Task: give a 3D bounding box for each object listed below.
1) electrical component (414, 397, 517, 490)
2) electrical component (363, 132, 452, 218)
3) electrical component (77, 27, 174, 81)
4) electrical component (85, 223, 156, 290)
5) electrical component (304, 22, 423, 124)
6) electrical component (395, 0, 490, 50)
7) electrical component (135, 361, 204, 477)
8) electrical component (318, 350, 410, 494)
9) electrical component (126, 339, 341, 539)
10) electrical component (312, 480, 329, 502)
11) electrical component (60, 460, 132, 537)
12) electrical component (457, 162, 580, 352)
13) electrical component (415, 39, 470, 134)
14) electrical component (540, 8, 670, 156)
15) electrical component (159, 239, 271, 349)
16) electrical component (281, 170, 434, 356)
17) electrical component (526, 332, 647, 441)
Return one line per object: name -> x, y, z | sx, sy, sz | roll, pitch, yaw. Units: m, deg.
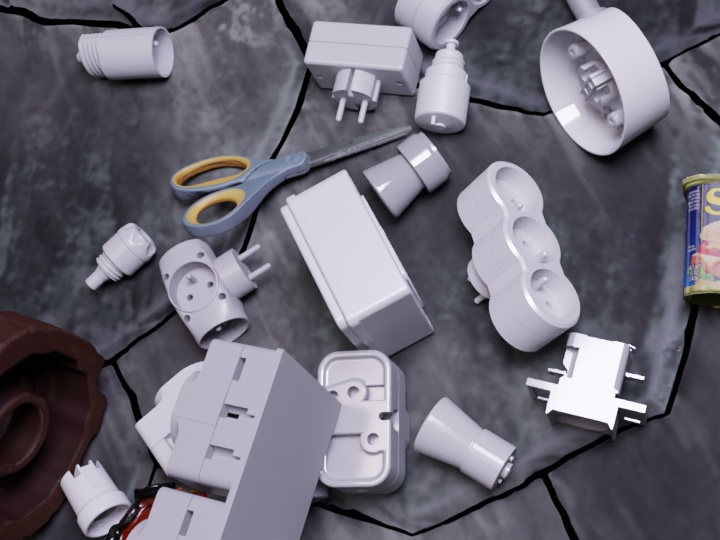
electrical component -> 0.076, 0.124, 0.755 | 0.065, 0.044, 0.044 | 30, 83, 18
electrical component -> 0.036, -0.074, 0.827 | 0.055, 0.045, 0.045 | -37, 67, 2
electrical component -> -0.208, -0.187, 0.934 | 0.081, 0.043, 0.043 | 0, 73, 16
electrical component -> -0.198, -0.008, 0.879 | 0.061, 0.035, 0.035 | -42, 67, 3
electrical component -> -0.001, -0.152, 0.862 | 0.083, 0.047, 0.075 | 8, 75, 18
electrical component -> 0.076, -0.250, 0.868 | 0.074, 0.052, 0.138 | 40, 87, 23
electrical component -> -0.117, 0.107, 0.809 | 0.089, 0.050, 0.055 | -40, 67, 1
electrical component -> 0.003, 0.110, 0.769 | 0.054, 0.059, 0.095 | -4, 72, 15
electrical component -> -0.083, 0.150, 0.680 | 0.060, 0.105, 0.186 | 8, 68, 24
electrical component -> -0.050, 0.145, 0.777 | 0.055, 0.055, 0.047 | -13, 73, 12
electrical component -> -0.202, 0.173, 0.819 | 0.040, 0.040, 0.046 | -42, 61, 0
electrical component -> 0.103, -0.003, 0.781 | 0.074, 0.052, 0.138 | -44, 50, 43
electrical component -> 0.067, -0.144, 0.843 | 0.040, 0.040, 0.078 | 4, 73, 17
electrical component -> 0.178, -0.137, 0.781 | 0.064, 0.099, 0.099 | -28, 67, -1
electrical component -> -0.107, 0.009, 0.842 | 0.079, 0.044, 0.077 | -32, 67, 3
electrical component -> 0.000, 0.000, 0.779 | 0.056, 0.108, 0.108 | -29, 67, 3
electrical component -> 0.160, 0.079, 0.745 | 0.081, 0.042, 0.063 | 12, 73, 19
